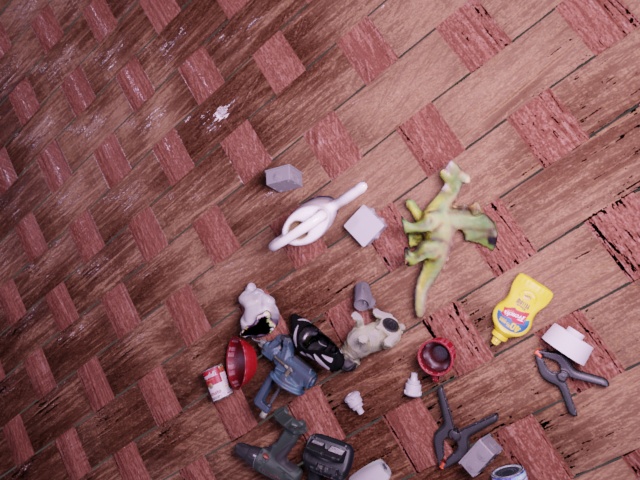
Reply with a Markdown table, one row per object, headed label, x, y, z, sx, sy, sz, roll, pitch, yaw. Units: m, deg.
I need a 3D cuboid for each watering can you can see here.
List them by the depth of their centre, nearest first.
| label | x | y | z | sx | sy | sz | roll | pitch | yaw |
| --- | --- | --- | --- | --- | --- | --- | --- | --- | --- |
| watering can | 0.004 | -0.073 | 1.452 | 0.344 | 0.227 | 0.104 | -33 | 96 | 19 |

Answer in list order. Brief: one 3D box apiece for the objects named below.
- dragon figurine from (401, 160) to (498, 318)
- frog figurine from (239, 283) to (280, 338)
| label | x | y | z | sx | sy | sz | roll | pitch | yaw |
| --- | --- | --- | --- | --- | --- | --- | --- | --- | --- |
| dragon figurine | 0.347 | -0.004 | 1.366 | 0.242 | 0.123 | 0.409 | -7 | 94 | 16 |
| frog figurine | -0.198 | 0.219 | 1.607 | 0.135 | 0.122 | 0.163 | -56 | 33 | 22 |
